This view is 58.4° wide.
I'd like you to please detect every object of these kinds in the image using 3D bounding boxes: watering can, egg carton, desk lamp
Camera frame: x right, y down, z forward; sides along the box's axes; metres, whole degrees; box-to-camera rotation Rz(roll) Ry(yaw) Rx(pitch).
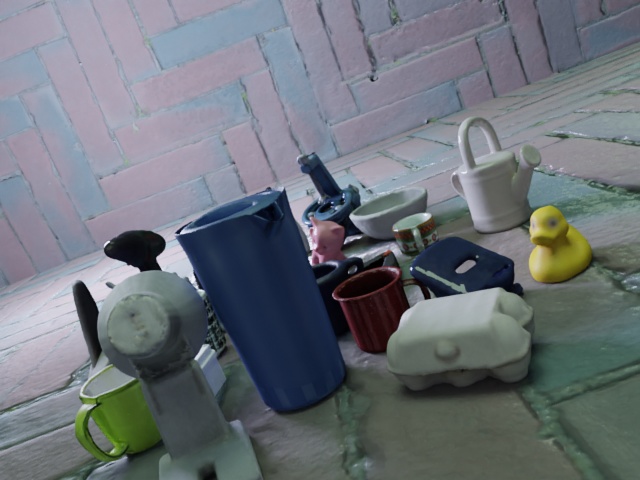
[{"bbox_3d":[0.294,-0.120,0.978,0.172,0.194,0.101,-12,16,34],"label":"watering can"},{"bbox_3d":[0.144,0.104,0.591,0.150,0.069,0.107,-14,15,28],"label":"egg carton"},{"bbox_3d":[-0.152,0.140,0.590,0.118,0.214,0.203,-25,14,-13],"label":"desk lamp"}]

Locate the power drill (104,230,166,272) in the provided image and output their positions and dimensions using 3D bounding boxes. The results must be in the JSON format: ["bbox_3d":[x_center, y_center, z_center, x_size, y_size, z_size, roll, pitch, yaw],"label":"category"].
[{"bbox_3d":[-0.361,0.072,1.207,0.075,0.208,0.229,-20,13,4],"label":"power drill"}]

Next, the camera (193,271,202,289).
[{"bbox_3d":[-0.215,0.069,1.225,0.143,0.101,0.137,-17,14,18],"label":"camera"}]

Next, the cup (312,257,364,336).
[{"bbox_3d":[0.020,0.083,0.815,0.118,0.095,0.091,-25,14,-15],"label":"cup"}]

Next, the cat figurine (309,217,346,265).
[{"bbox_3d":[0.010,0.004,1.096,0.067,0.118,0.127,-25,14,-16],"label":"cat figurine"}]

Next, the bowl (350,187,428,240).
[{"bbox_3d":[0.149,-0.046,1.173,0.167,0.075,0.167,-20,13,5],"label":"bowl"}]

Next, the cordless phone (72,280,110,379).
[{"bbox_3d":[-0.355,0.157,0.906,0.094,0.185,0.147,-27,14,-23],"label":"cordless phone"}]

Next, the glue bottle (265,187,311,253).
[{"bbox_3d":[-0.085,-0.040,1.299,0.078,0.173,0.037,-21,13,1],"label":"glue bottle"}]

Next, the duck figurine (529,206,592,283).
[{"bbox_3d":[0.302,-0.004,0.739,0.077,0.086,0.105,-8,19,45],"label":"duck figurine"}]

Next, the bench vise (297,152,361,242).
[{"bbox_3d":[0.015,-0.096,1.266,0.121,0.220,0.207,-18,14,16],"label":"bench vise"}]

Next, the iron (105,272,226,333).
[{"bbox_3d":[-0.285,0.119,1.046,0.257,0.141,0.119,-14,15,28],"label":"iron"}]

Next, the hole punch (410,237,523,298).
[{"bbox_3d":[0.183,0.047,0.713,0.109,0.091,0.100,-31,16,-36],"label":"hole punch"}]
